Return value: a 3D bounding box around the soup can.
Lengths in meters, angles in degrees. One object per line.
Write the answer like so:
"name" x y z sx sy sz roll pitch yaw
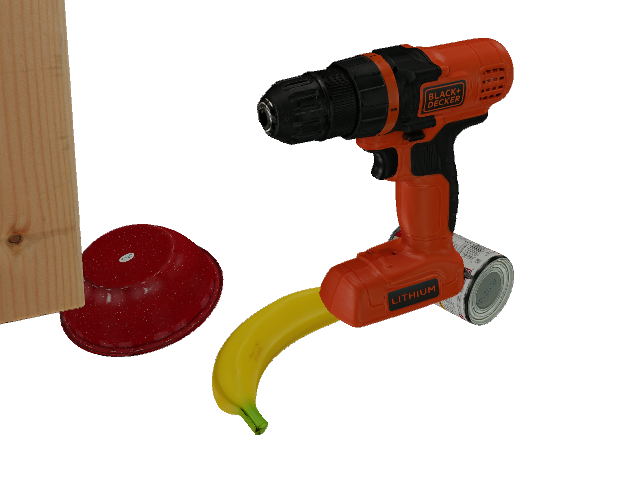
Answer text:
"soup can" 0.116 0.027 0.968 0.102 0.068 0.068 27 18 40

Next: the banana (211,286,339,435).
"banana" -0.033 0.082 0.838 0.070 0.037 0.197 29 38 10

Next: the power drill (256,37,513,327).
"power drill" 0.042 -0.037 0.710 0.184 0.188 0.057 -15 36 -26

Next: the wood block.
"wood block" -0.195 -0.063 0.605 0.090 0.206 0.090 -11 27 -27

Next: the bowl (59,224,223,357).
"bowl" -0.177 0.034 1.012 0.162 0.055 0.162 -7 41 6
